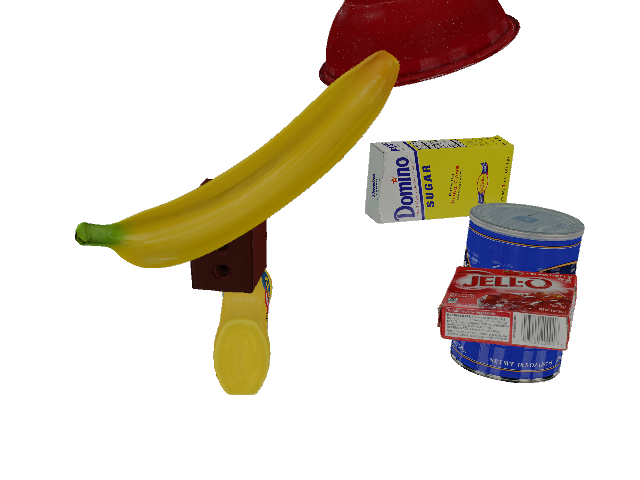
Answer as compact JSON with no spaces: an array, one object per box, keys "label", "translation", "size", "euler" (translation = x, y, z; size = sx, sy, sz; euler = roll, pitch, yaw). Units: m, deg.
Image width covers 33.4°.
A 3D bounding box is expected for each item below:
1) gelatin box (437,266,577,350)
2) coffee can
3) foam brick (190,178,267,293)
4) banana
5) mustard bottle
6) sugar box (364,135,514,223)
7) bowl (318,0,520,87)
[{"label":"gelatin box","translation":[0.133,0.046,0.754],"size":[0.089,0.030,0.073],"euler":[5,21,16]},{"label":"coffee can","translation":[0.179,0.046,0.977],"size":[0.103,0.140,0.103],"euler":[5,16,-2]},{"label":"foam brick","translation":[-0.074,-0.004,0.865],"size":[0.053,0.078,0.051],"euler":[4,23,11]},{"label":"banana","translation":[-0.037,-0.035,0.596],"size":[0.198,0.037,0.069],"euler":[-32,-16,-3]},{"label":"mustard bottle","translation":[-0.082,0.077,1.159],"size":[0.058,0.096,0.191],"euler":[0,28,-2]},{"label":"sugar box","translation":[0.144,-0.074,1.296],"size":[0.176,0.093,0.048],"euler":[-7,25,-22]},{"label":"bowl","translation":[0.070,-0.173,0.831],"size":[0.162,0.055,0.162],"euler":[-14,24,6]}]
